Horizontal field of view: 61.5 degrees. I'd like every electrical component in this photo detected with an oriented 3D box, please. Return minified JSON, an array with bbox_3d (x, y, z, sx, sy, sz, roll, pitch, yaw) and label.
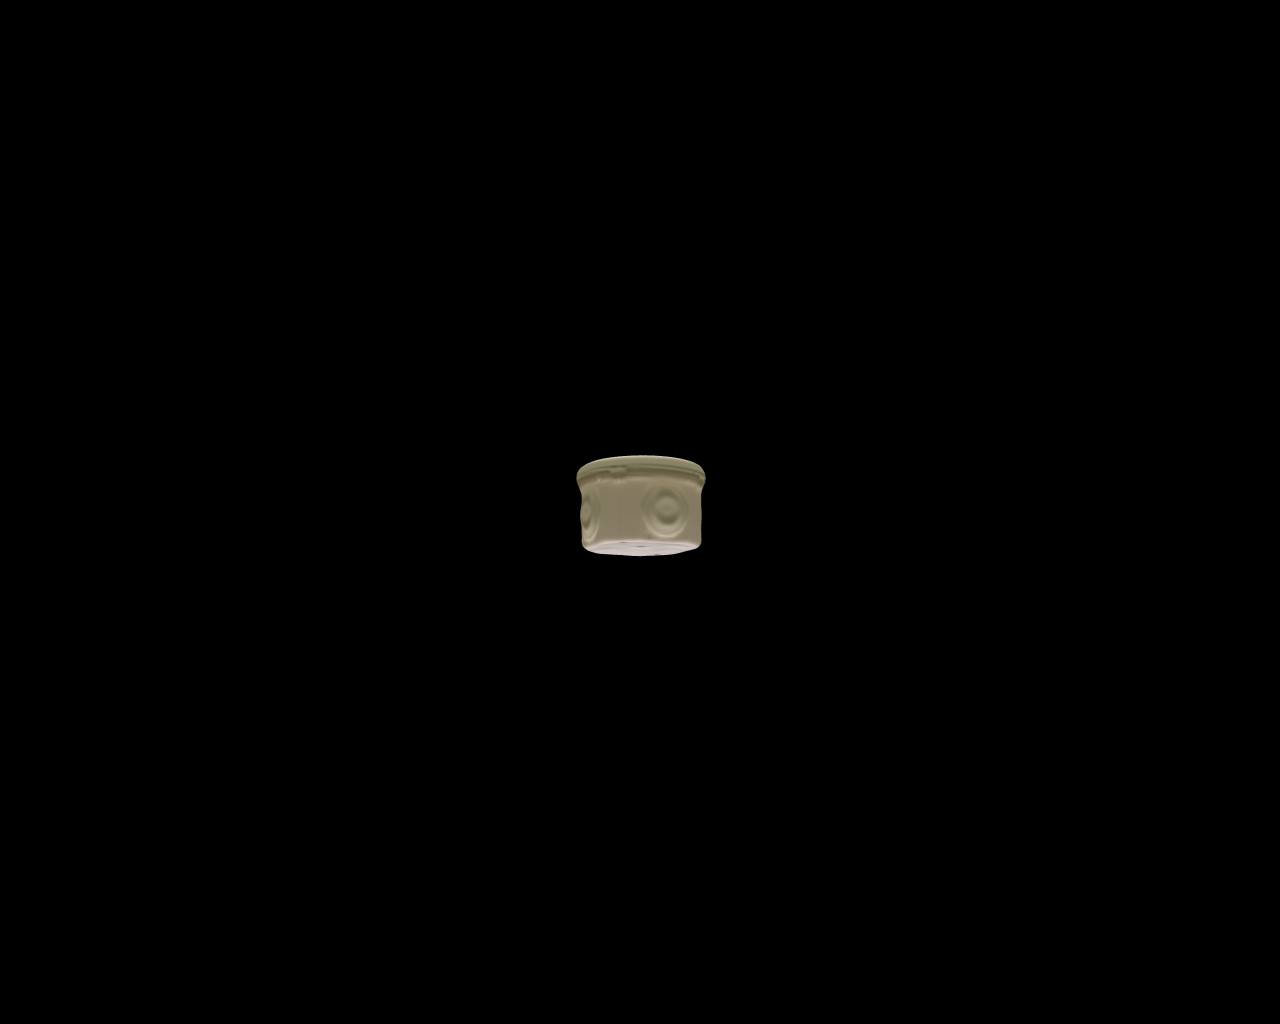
[{"bbox_3d":[0.001,-0.003,0.650,0.080,0.051,0.080,0,-10,0],"label":"electrical component"}]
